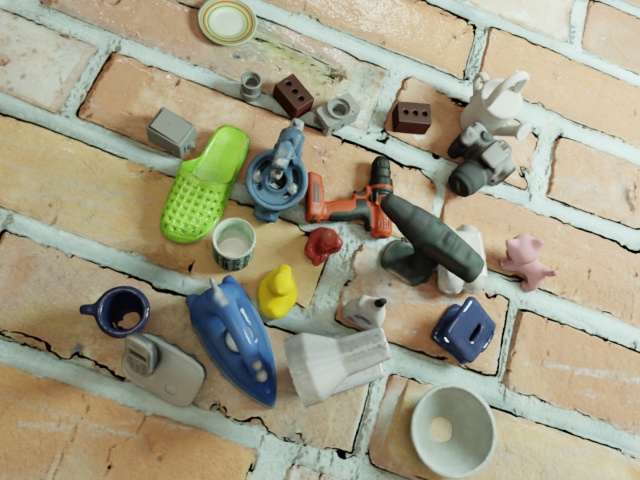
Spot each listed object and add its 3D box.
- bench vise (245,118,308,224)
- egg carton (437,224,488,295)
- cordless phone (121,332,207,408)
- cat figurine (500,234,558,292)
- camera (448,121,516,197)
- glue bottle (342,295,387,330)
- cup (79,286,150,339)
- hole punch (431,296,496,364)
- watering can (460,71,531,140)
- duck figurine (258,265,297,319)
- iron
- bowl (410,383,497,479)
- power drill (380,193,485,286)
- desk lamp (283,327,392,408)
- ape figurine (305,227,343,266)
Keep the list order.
[{"bbox_3d":[-0.081,-0.157,1.102,0.121,0.219,0.207,2,72,-10],"label":"bench vise"},{"bbox_3d":[0.288,0.040,1.187,0.107,0.069,0.150,-1,72,-11],"label":"egg carton"},{"bbox_3d":[-0.266,0.212,0.964,0.147,0.185,0.094,27,69,-1],"label":"cordless phone"},{"bbox_3d":[0.434,0.038,1.189,0.128,0.117,0.067,42,70,5],"label":"cat figurine"},{"bbox_3d":[0.338,-0.170,1.248,0.137,0.100,0.143,-39,82,-19],"label":"camera"},{"bbox_3d":[0.093,0.130,1.065,0.078,0.173,0.037,26,69,-1],"label":"glue bottle"},{"bbox_3d":[-0.359,0.135,1.020,0.118,0.095,0.091,4,71,-9],"label":"cup"},{"bbox_3d":[0.293,0.178,1.131,0.101,0.091,0.109,39,70,4],"label":"hole punch"},{"bbox_3d":[0.395,-0.296,1.251,0.173,0.194,0.101,41,70,5],"label":"watering can"},{"bbox_3d":[-0.078,0.095,1.091,0.077,0.086,0.104,16,70,-5],"label":"duck figurine"},{"bbox_3d":[-0.139,0.182,1.021,0.119,0.141,0.258,-29,79,-18],"label":"iron"},{"bbox_3d":[0.239,0.356,1.071,0.167,0.074,0.167,3,71,-10],"label":"bowl"},{"bbox_3d":[0.191,0.014,1.103,0.229,0.208,0.076,31,69,1],"label":"power drill"},{"bbox_3d":[0.032,0.211,1.005,0.203,0.213,0.118,-15,75,-15],"label":"desk lamp"},{"bbox_3d":[0.010,0.004,1.134,0.078,0.092,0.076,1,72,-10],"label":"ape figurine"}]
